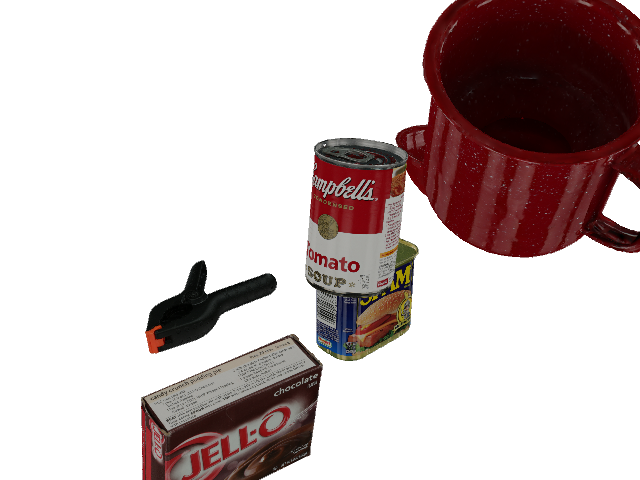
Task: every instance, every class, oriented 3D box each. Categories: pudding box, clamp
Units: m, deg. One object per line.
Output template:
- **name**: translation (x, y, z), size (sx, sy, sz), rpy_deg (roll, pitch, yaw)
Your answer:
- **pudding box**: translation (-0.056, 0.118, 0.670), size (0.113, 0.090, 0.039), rpy_deg (-23, 50, -30)
- **clamp**: translation (-0.130, 0.075, 1.221), size (0.120, 0.039, 0.171), rpy_deg (-1, 30, 28)

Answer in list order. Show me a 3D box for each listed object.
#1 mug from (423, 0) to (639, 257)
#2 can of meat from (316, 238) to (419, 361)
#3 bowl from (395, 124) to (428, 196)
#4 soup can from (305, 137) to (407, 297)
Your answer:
- **mug**: translation (0.094, -0.039, 0.436), size (0.117, 0.093, 0.081), rpy_deg (40, -24, 21)
- **can of meat**: translation (0.041, 0.052, 0.973), size (0.058, 0.084, 0.101), rpy_deg (23, 33, 39)
- **bowl**: translation (0.161, -0.080, 1.217), size (0.162, 0.055, 0.162), rpy_deg (7, 25, -4)
- **soup can**: translation (0.025, -0.017, 0.783), size (0.068, 0.102, 0.068), rpy_deg (4, 21, -2)
